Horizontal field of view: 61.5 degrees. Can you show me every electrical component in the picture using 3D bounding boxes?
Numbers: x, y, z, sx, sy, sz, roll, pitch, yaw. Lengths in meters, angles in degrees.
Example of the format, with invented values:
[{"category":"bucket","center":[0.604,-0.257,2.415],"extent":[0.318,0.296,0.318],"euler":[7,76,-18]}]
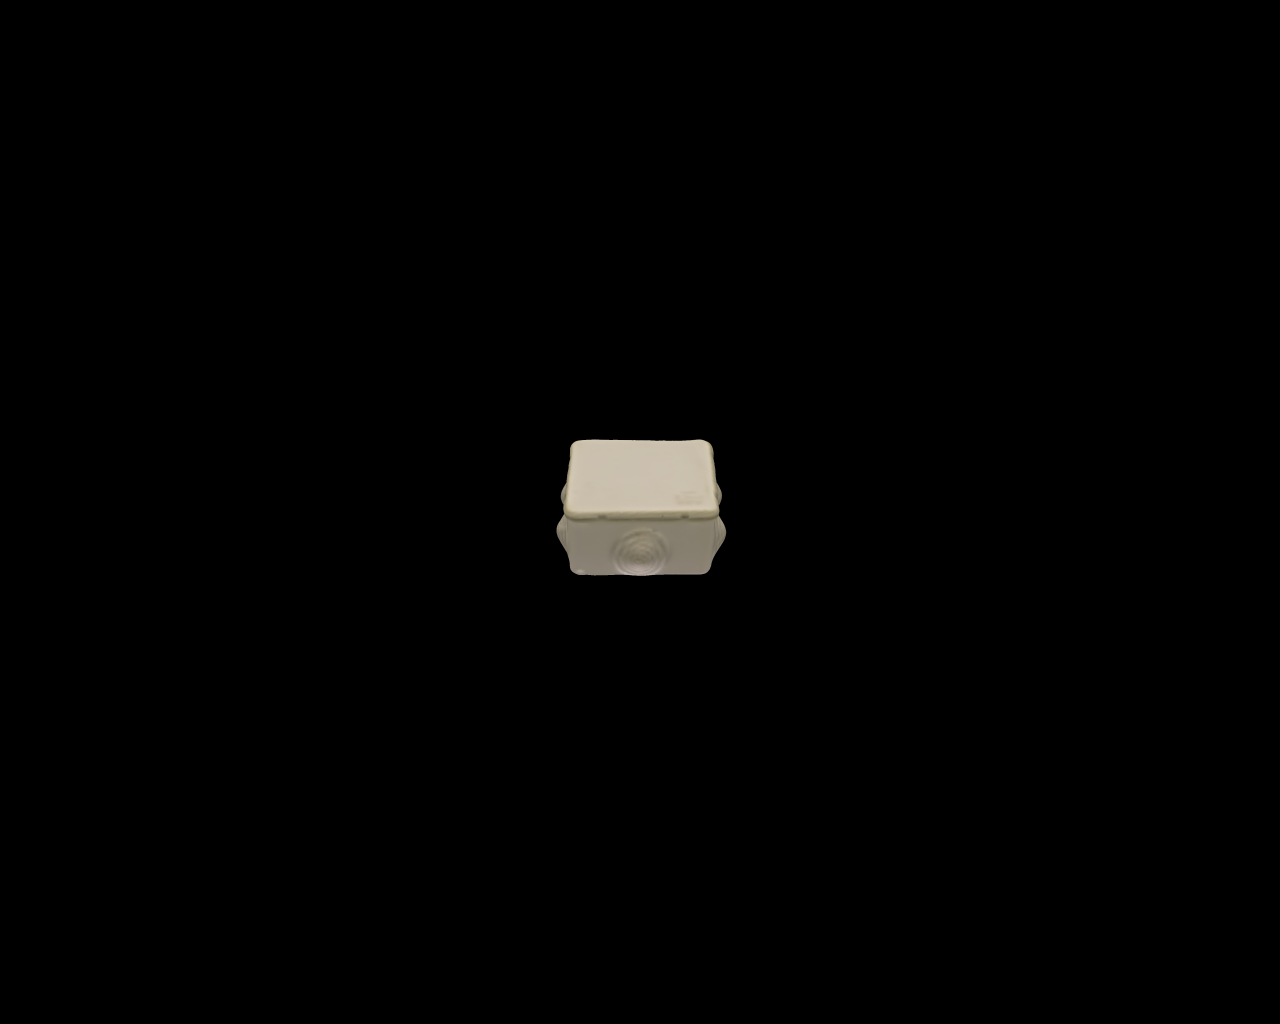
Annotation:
[{"category":"electrical component","center":[0.001,-0.003,0.650],"extent":[0.100,0.048,0.100],"euler":[0,32,0]}]
